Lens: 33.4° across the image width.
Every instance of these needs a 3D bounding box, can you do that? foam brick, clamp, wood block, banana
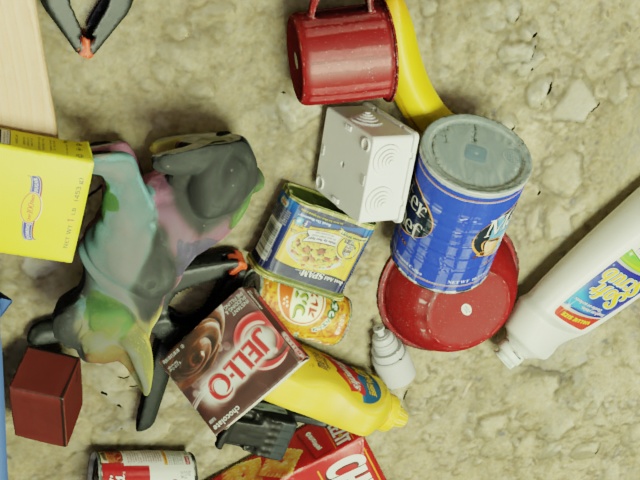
[{"bbox_3d":[-0.255,0.147,0.998,0.051,0.053,0.078,11,134,1],"label":"foam brick"},{"bbox_3d":[-0.193,-0.232,0.849,0.120,0.039,0.172,9,113,-22],"label":"clamp"},{"bbox_3d":[-0.263,-0.140,0.845,0.090,0.090,0.206,-10,120,-14],"label":"wood block"},{"bbox_3d":[0.102,-0.139,1.002,0.197,0.037,0.069,44,77,-33],"label":"banana"},{"bbox_3d":[-0.150,0.089,1.032,0.210,0.036,0.164,-33,122,3],"label":"clamp"}]

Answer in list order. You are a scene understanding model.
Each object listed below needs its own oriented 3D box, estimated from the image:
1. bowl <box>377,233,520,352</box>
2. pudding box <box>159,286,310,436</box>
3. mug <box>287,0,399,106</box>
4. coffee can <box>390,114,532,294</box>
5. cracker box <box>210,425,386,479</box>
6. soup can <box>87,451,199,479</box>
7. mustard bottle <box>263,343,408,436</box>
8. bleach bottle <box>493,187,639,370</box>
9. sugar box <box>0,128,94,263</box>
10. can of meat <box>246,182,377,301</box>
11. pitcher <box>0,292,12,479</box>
[{"bbox_3d":[0.143,0.059,1.105,0.162,0.055,0.162,-7,118,-14],"label":"bowl"},{"bbox_3d":[-0.079,0.111,0.992,0.114,0.039,0.090,-43,78,15],"label":"pudding box"},{"bbox_3d":[0.018,-0.170,0.922,0.081,0.093,0.117,-8,132,-9],"label":"mug"},{"bbox_3d":[0.129,-0.032,0.998,0.102,0.103,0.140,-5,140,-16],"label":"coffee can"},{"bbox_3d":[-0.026,0.302,1.164,0.213,0.072,0.164,-28,122,-4],"label":"cracker box"},{"bbox_3d":[-0.181,0.250,1.087,0.102,0.068,0.068,4,115,-22],"label":"soup can"},{"bbox_3d":[0.013,0.153,1.085,0.191,0.096,0.058,27,103,-28],"label":"mustard bottle"},{"bbox_3d":[0.292,0.050,1.139,0.251,0.068,0.102,-43,127,5],"label":"bleach bottle"},{"bbox_3d":[-0.269,-0.042,0.814,0.176,0.048,0.093,8,114,-22],"label":"sugar box"},{"bbox_3d":[-0.007,0.001,1.024,0.102,0.057,0.084,19,107,-26],"label":"can of meat"},{"bbox_3d":[-0.352,0.163,0.949,0.149,0.145,0.243,2,119,-3],"label":"pitcher"}]
